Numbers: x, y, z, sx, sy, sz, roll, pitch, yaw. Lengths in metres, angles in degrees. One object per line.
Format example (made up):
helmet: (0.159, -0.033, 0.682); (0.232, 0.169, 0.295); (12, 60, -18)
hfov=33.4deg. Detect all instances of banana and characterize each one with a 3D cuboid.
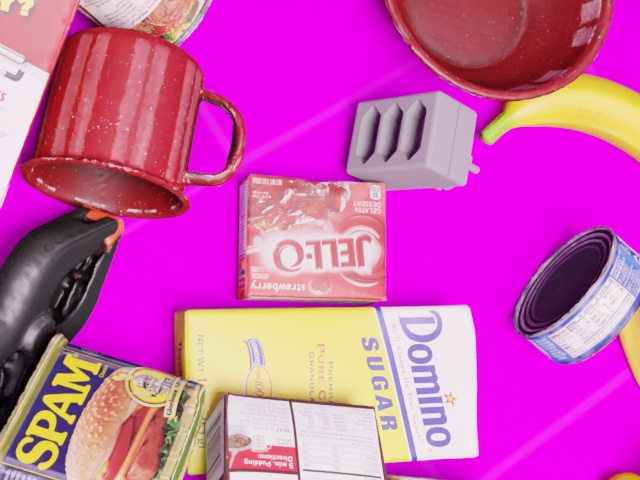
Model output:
banana: (0.201, -0.066, 0.713); (0.197, 0.037, 0.069); (19, 95, -12)

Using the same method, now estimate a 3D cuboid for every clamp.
clamp: (-0.161, 0.057, 0.566); (0.039, 0.120, 0.171); (29, 55, 14)

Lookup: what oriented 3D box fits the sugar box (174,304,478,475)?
sugar box: (0.005, 0.085, 0.624); (0.176, 0.048, 0.093); (-1, 86, -15)

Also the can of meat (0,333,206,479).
can of meat: (-0.110, 0.105, 0.532); (0.084, 0.057, 0.102); (17, 43, 1)

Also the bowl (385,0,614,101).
bowl: (0.104, -0.161, 0.685); (0.162, 0.055, 0.162); (2, 81, -17)

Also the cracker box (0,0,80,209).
cracker box: (-0.219, -0.083, 0.515); (0.164, 0.072, 0.214); (19, 106, -19)

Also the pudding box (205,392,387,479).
pudding box: (-0.010, 0.136, 0.544); (0.090, 0.039, 0.113); (9, 50, -19)

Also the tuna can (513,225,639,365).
tuna can: (0.161, 0.034, 0.659); (0.033, 0.086, 0.086); (39, 73, -11)

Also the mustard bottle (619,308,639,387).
mustard bottle: (0.292, 0.039, 0.712); (0.191, 0.058, 0.096); (-25, 96, -19)

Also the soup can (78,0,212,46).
soup can: (-0.117, -0.155, 0.591); (0.102, 0.069, 0.068); (37, 72, -35)

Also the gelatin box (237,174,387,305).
gelatin box: (-0.004, 0.001, 0.642); (0.089, 0.030, 0.073); (3, 81, -16)

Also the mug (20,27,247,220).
mug: (-0.098, -0.062, 0.589); (0.117, 0.093, 0.081); (9, 74, 2)
